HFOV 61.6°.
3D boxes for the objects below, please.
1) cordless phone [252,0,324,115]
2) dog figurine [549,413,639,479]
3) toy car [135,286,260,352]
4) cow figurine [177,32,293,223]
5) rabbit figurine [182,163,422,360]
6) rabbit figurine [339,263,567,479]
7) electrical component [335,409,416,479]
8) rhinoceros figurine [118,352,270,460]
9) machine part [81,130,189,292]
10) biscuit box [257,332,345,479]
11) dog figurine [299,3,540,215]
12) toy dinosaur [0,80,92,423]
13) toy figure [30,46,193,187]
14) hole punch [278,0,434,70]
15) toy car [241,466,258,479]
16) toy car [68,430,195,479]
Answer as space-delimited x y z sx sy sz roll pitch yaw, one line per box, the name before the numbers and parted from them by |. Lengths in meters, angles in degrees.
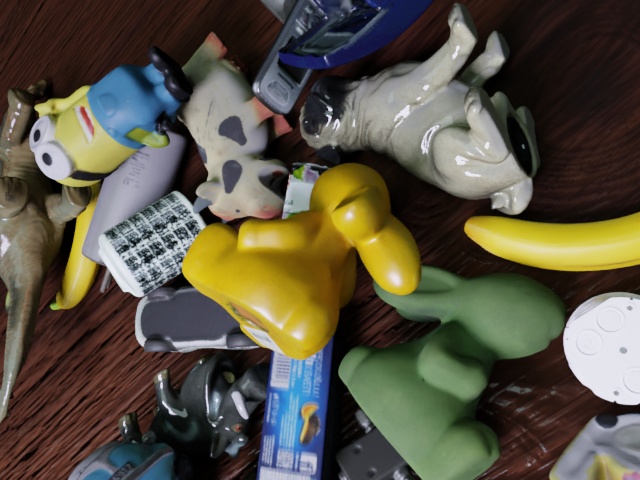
cordless phone | -0.041 -0.224 0.500 0.089 0.146 0.184 12 74 43
dog figurine | 0.221 0.253 0.352 0.109 0.191 0.219 -3 113 45
toy car | -0.120 0.081 0.574 0.202 0.056 0.073 -9 75 29
cow figurine | -0.097 -0.105 0.567 0.127 0.085 0.195 -38 71 13
rabbit figurine | -0.001 -0.001 0.425 0.173 0.121 0.162 -51 23 -27
rabbit figurine | 0.111 0.089 0.438 0.170 0.121 0.159 -43 59 -2
electrical component | 0.046 0.194 0.471 0.063 0.021 0.094 -26 45 -12
rhinoceros figurine | -0.124 0.182 0.557 0.190 0.073 0.112 -41 67 19
machine part | -0.215 -0.053 0.627 0.079 0.079 0.243 24 96 28
biscuit box | -0.017 0.179 0.484 0.059 0.062 0.202 2 74 16
dog figurine | 0.076 -0.084 0.473 0.191 0.121 0.172 -22 66 37
toy dinosaur | -0.372 -0.022 0.674 0.198 0.105 0.471 -39 50 38
toy figure | -0.208 -0.116 0.543 0.180 0.089 0.082 -30 58 12
hole punch | 0.023 -0.191 0.441 0.142 0.116 0.092 -144 46 -61
toy car | -0.090 0.318 0.536 0.089 0.053 0.202 42 101 15
toy car | -0.183 0.244 0.510 0.103 0.109 0.161 29 141 27
